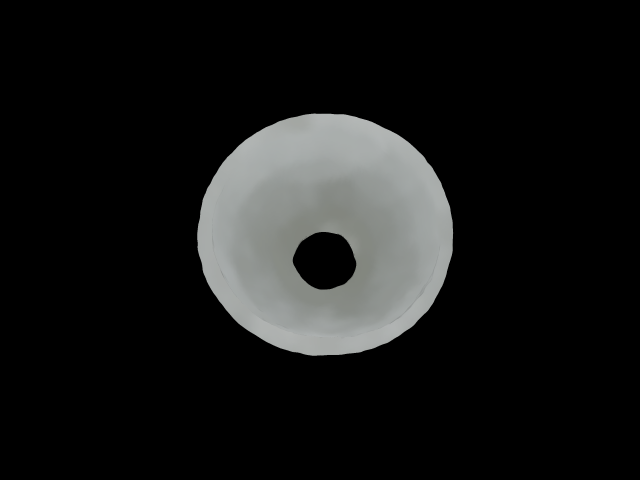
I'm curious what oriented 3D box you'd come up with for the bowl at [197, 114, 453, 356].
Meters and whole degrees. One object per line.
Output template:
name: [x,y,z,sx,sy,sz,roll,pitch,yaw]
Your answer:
bowl: [0.004,0.001,0.400,0.167,0.075,0.167,0,70,0]
